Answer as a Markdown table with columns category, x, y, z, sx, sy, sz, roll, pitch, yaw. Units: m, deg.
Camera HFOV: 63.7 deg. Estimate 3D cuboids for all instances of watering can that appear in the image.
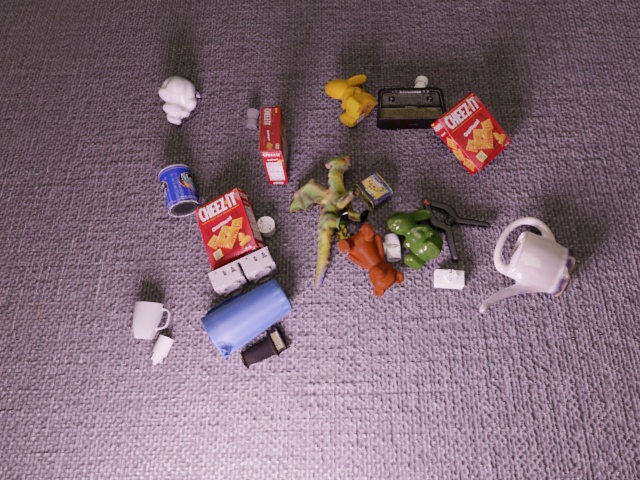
| category | x | y | z | sx | sy | sz | roll | pitch | yaw |
| --- | --- | --- | --- | --- | --- | --- | --- | --- | --- |
| watering can | 0.604 | 0.095 | 1.489 | 0.225 | 0.102 | 0.353 | 24 | 69 | 12 |

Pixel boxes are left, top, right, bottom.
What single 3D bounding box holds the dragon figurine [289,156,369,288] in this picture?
| category | x | y | z | sx | sy | sz | roll | pitch | yaw |
| --- | --- | --- | --- | --- | --- | --- | --- | --- | --- |
| dragon figurine | 0.005 | -0.081 | 1.609 | 0.245 | 0.121 | 0.411 | 28 | 88 | 35 |

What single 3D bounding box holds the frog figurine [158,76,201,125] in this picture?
| category | x | y | z | sx | sy | sz | roll | pitch | yaw |
| --- | --- | --- | --- | --- | --- | --- | --- | --- | --- |
| frog figurine | -0.500 | -0.489 | 1.792 | 0.137 | 0.120 | 0.163 | 26 | 58 | -7 |
